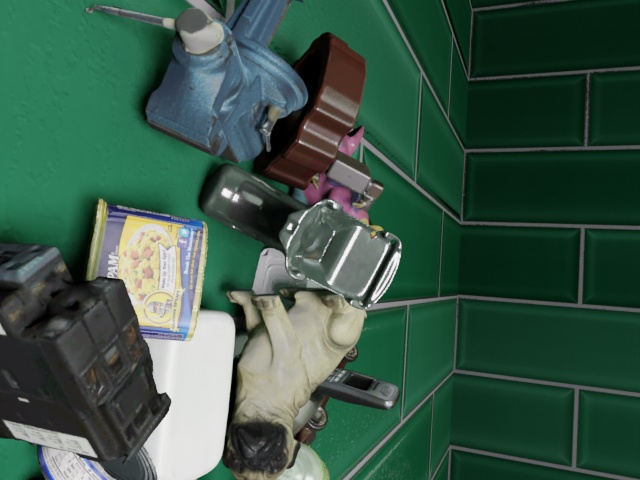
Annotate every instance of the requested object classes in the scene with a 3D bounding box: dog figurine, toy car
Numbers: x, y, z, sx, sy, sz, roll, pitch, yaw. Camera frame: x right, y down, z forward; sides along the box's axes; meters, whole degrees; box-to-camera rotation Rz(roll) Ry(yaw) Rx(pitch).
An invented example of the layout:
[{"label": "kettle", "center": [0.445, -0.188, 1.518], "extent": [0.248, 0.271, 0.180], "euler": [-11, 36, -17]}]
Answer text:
[{"label": "dog figurine", "center": [-0.020, 0.148, 0.574], "extent": [0.121, 0.172, 0.190], "euler": [176, -87, -72]}, {"label": "toy car", "center": [-0.007, 0.219, 0.781], "extent": [0.053, 0.089, 0.202], "euler": [45, 37, -4]}, {"label": "dog figurine", "center": [0.028, -0.066, 0.770], "extent": [0.191, 0.108, 0.219], "euler": [40, 46, -25]}]

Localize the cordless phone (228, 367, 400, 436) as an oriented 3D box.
[{"label": "cordless phone", "center": [-0.006, 0.191, 0.642], "extent": [0.146, 0.184, 0.088], "euler": [-21, 116, -66]}]

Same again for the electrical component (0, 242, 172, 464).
[{"label": "electrical component", "center": [-0.166, 0.066, 0.327], "extent": [0.058, 0.115, 0.134], "euler": [-60, 147, -53]}]

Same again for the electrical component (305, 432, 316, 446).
[{"label": "electrical component", "center": [-0.027, 0.292, 0.815], "extent": [0.063, 0.021, 0.094], "euler": [-1, 94, -67]}]

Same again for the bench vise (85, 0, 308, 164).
[{"label": "bench vise", "center": [-0.069, -0.184, 0.508], "extent": [0.240, 0.129, 0.223], "euler": [-64, 160, -11]}]

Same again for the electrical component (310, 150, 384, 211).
[{"label": "electrical component", "center": [0.028, -0.078, 0.672], "extent": [0.045, 0.102, 0.078], "euler": [-60, -165, 18]}]

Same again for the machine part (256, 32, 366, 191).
[{"label": "machine part", "center": [-0.012, -0.147, 0.628], "extent": [0.056, 0.179, 0.179], "euler": [21, 67, -24]}]

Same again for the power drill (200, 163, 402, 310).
[{"label": "power drill", "center": [-0.001, -0.002, 0.552], "extent": [0.232, 0.207, 0.086], "euler": [28, 95, -25]}]
